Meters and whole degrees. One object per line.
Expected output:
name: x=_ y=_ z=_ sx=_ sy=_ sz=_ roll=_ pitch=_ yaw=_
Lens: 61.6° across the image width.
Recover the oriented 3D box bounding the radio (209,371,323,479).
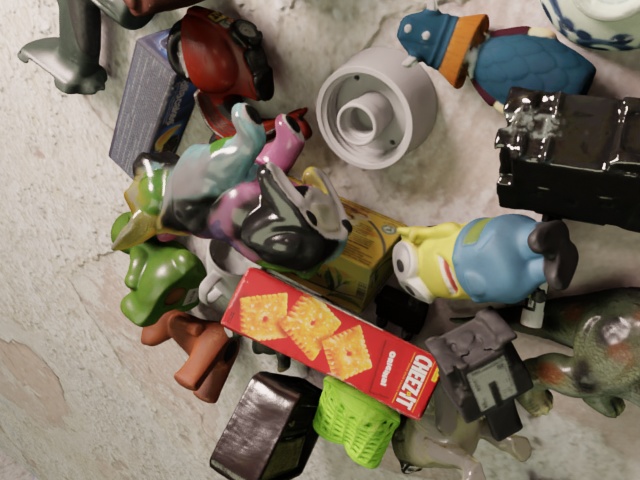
radio: x=-0.054 y=0.256 z=0.737 sx=0.073 sy=0.131 sz=0.229 roll=24 pitch=170 yaw=18

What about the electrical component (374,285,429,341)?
electrical component: x=0.095 y=0.081 z=0.639 sx=0.063 sy=0.021 sz=0.093 roll=25 pitch=140 yaw=20

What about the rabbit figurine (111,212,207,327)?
rabbit figurine: x=-0.256 y=0.017 z=0.791 sx=0.170 sy=0.121 sz=0.159 roll=46 pitch=135 yaw=21

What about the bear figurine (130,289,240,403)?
bear figurine: x=-0.234 y=0.159 z=0.866 sx=0.196 sy=0.132 sz=0.120 roll=18 pitch=154 yaw=17

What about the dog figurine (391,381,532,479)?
dog figurine: x=0.135 y=0.207 z=0.662 sx=0.190 sy=0.121 sz=0.172 roll=-25 pitch=72 yaw=61

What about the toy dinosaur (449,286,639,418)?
toy dinosaur: x=0.303 y=0.111 z=0.452 sx=0.405 sy=0.131 sz=0.192 roll=30 pitch=118 yaw=29

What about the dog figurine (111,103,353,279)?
dog figurine: x=-0.100 y=-0.023 z=0.524 sx=0.219 sy=0.108 sz=0.191 roll=-30 pitch=86 yaw=28

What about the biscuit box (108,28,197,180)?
biscuit box: x=-0.200 y=-0.157 z=0.657 sx=0.063 sy=0.059 sz=0.202 roll=44 pitch=136 yaw=3

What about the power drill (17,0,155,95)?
power drill: x=-0.300 y=-0.291 z=0.627 sx=0.232 sy=0.086 sz=0.207 roll=38 pitch=128 yaw=3

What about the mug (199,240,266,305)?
mug: x=-0.118 y=0.047 z=0.719 sx=0.081 sy=0.109 sz=0.107 roll=31 pitch=147 yaw=9

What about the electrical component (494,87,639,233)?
electrical component: x=0.196 y=-0.053 z=0.404 sx=0.115 sy=0.058 sz=0.134 roll=15 pitch=168 yaw=27

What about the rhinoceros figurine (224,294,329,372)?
rhinoceros figurine: x=-0.058 y=0.119 z=0.746 sx=0.190 sy=0.073 sz=0.112 roll=-15 pitch=112 yaw=42

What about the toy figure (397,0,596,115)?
toy figure: x=0.133 y=-0.141 z=0.426 sx=0.155 sy=0.064 sz=0.057 roll=30 pitch=174 yaw=21

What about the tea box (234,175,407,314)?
tea box: x=-0.001 y=-0.002 z=0.599 sx=0.170 sy=0.098 sz=0.068 roll=27 pitch=132 yaw=20

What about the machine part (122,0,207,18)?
machine part: x=-0.152 y=-0.294 z=0.439 sx=0.201 sy=0.087 sz=0.201 roll=38 pitch=148 yaw=59

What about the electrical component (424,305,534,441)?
electrical component: x=0.152 y=0.127 z=0.491 sx=0.075 sy=0.048 sz=0.119 roll=-31 pitch=122 yaw=2

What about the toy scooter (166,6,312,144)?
toy scooter: x=-0.076 y=-0.152 z=0.561 sx=0.135 sy=0.075 sz=0.183 roll=8 pitch=128 yaw=32

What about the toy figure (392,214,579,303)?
toy figure: x=0.145 y=0.019 z=0.492 sx=0.180 sy=0.089 sz=0.082 roll=-12 pitch=80 yaw=54
